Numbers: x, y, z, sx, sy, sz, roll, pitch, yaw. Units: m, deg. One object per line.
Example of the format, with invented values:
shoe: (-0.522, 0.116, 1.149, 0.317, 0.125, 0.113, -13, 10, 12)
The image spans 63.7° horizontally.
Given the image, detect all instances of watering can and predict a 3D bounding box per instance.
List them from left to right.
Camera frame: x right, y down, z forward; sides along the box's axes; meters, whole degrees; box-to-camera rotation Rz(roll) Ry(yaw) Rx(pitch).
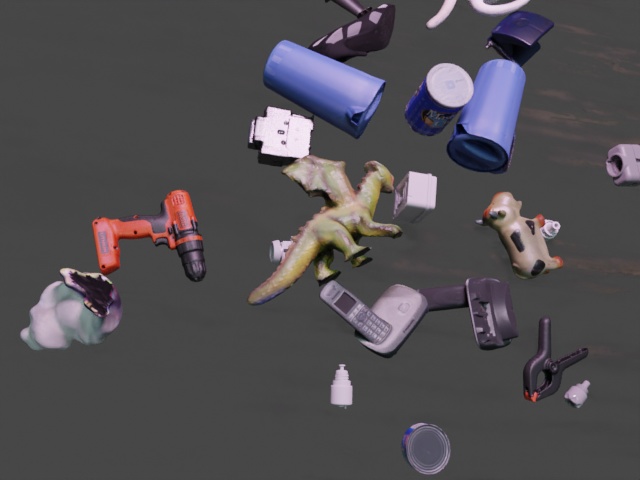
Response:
watering can: (0.374, -0.641, 1.269, 0.349, 0.102, 0.226, -22, 78, -16)

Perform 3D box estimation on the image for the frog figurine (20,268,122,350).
frog figurine: (-0.432, 0.136, 0.902, 0.137, 0.124, 0.158, 40, 107, -6)

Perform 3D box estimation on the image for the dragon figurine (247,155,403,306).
dragon figurine: (0.003, -0.051, 1.011, 0.414, 0.120, 0.245, -20, 74, -27)
